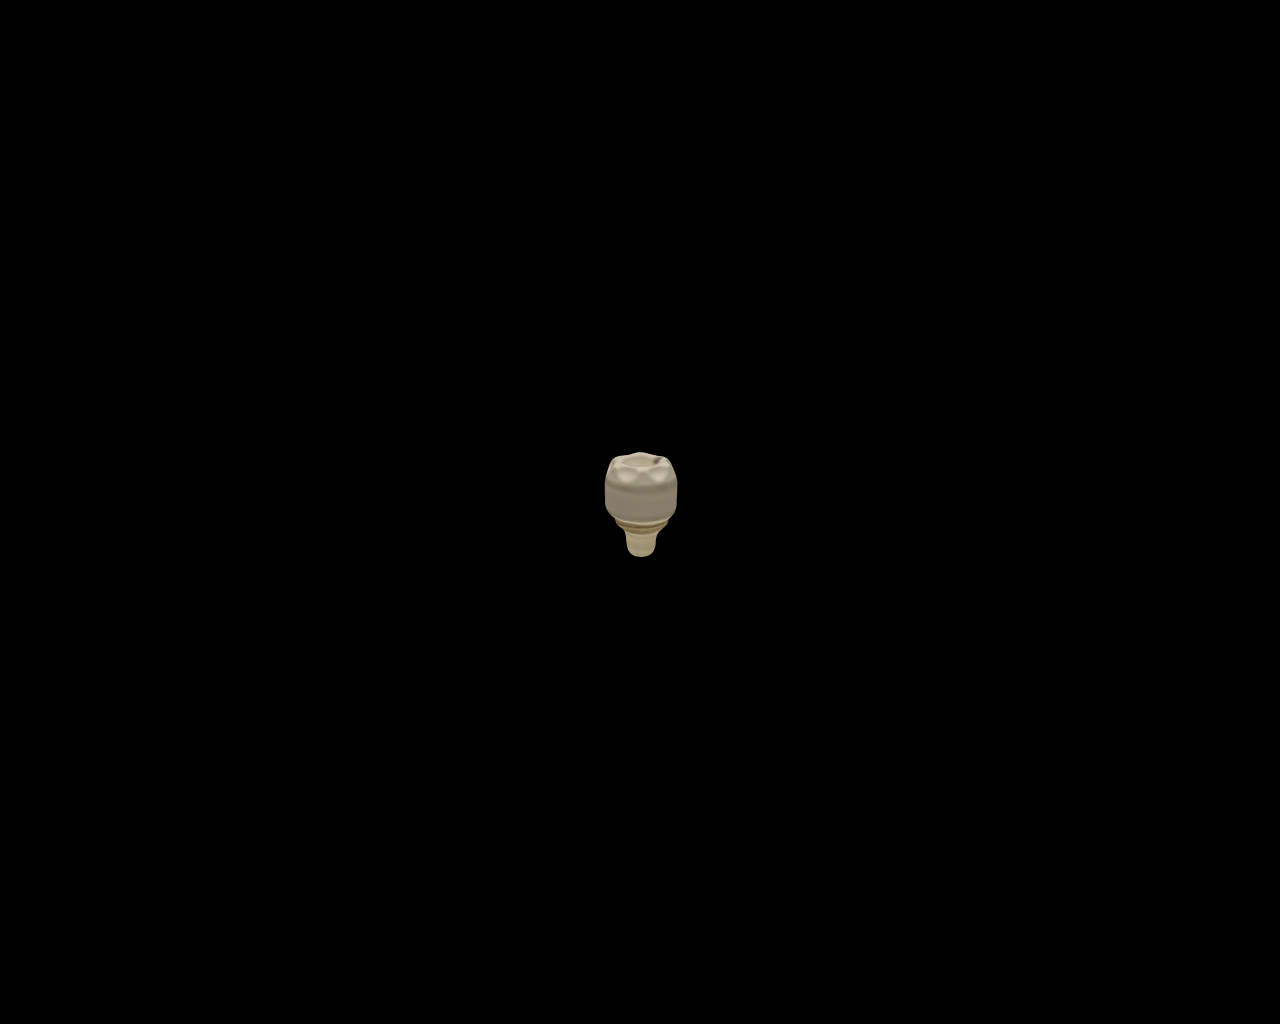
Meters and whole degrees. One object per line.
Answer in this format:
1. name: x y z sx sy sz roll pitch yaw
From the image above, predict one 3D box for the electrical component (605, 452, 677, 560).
1. electrical component: 0.001 -0.003 0.650 0.043 0.062 0.043 0 19 0
